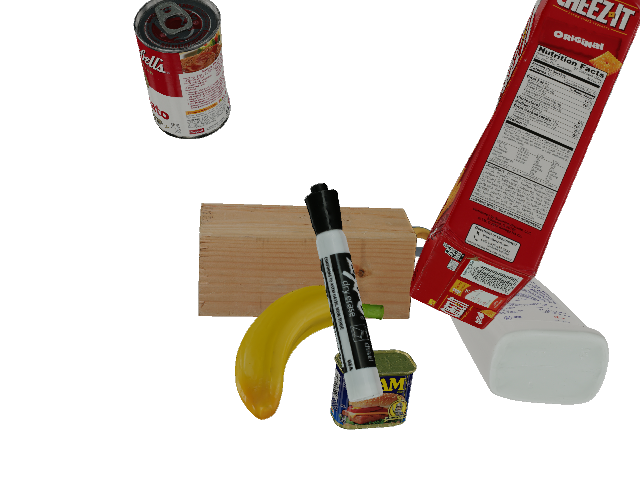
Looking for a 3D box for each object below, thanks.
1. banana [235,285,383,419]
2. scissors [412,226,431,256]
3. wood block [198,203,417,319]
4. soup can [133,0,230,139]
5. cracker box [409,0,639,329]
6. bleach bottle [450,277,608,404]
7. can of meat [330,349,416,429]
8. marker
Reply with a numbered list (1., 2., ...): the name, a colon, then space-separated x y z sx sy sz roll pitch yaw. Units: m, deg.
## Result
1. banana: -0.021 0.073 0.806 0.070 0.037 0.197 11 25 25
2. scissors: 0.060 0.002 1.243 0.096 0.016 0.201 37 31 31
3. wood block: -0.017 0.020 1.056 0.206 0.091 0.090 2 20 -6
4. soup can: -0.110 -0.141 0.868 0.068 0.068 0.102 0 -37 2
5. cracker box: 0.140 -0.059 0.752 0.072 0.213 0.164 24 -15 5
6. bleach bottle: 0.166 0.057 0.963 0.102 0.068 0.251 5 21 -9
7. can of meat: 0.065 0.190 1.361 0.102 0.084 0.057 0 24 -17
8. marker: 0.012 0.027 0.582 0.020 0.121 0.020 -12 -13 -3
